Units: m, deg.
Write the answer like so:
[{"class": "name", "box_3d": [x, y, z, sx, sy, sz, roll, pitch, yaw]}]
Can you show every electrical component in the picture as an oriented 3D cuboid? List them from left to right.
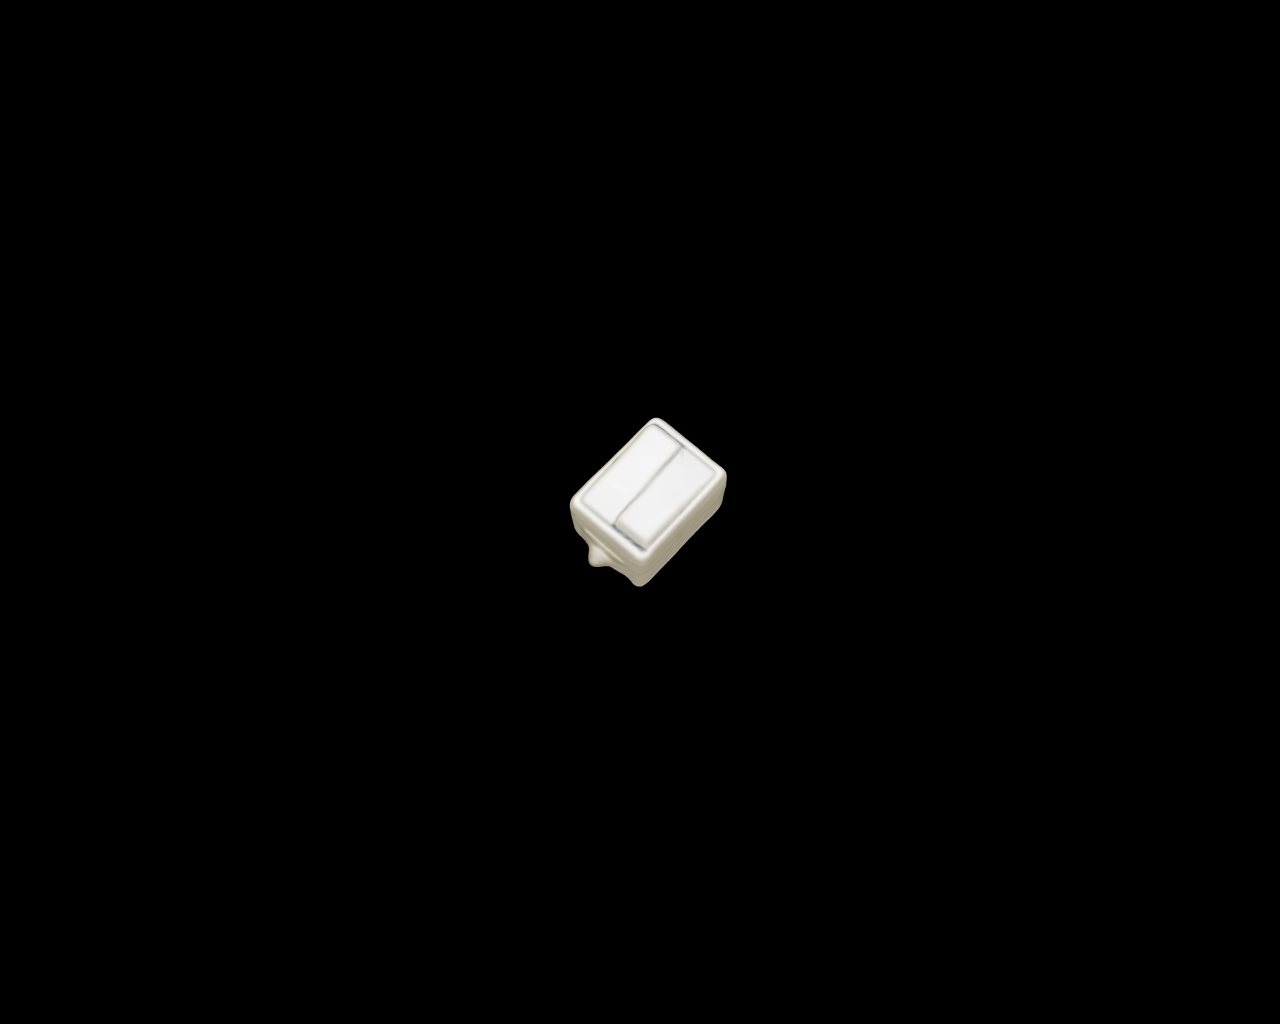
[{"class": "electrical component", "box_3d": [0.001, -0.003, 0.650, 0.062, 0.096, 0.061, 41, -15, 14]}]
